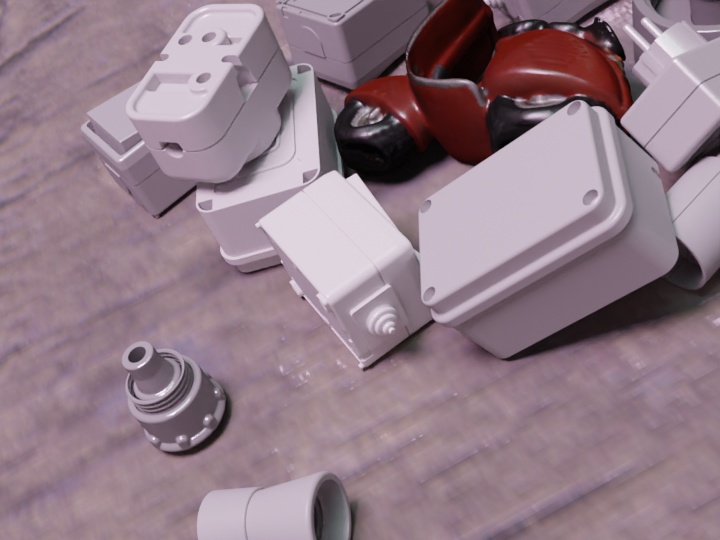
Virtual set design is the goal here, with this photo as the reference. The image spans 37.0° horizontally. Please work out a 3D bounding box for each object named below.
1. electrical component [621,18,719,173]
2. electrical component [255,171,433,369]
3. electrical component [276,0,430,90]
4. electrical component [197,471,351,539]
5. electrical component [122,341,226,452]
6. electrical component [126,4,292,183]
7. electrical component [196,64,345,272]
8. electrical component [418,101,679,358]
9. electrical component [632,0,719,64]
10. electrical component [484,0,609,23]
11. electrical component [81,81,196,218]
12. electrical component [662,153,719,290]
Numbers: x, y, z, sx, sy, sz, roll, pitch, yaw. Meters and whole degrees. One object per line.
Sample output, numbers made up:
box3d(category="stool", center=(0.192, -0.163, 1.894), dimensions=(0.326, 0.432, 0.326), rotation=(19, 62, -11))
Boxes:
box3d(category="electrical component", center=(0.167, -0.102, 0.553), dimensions=(0.083, 0.047, 0.075), rotation=(-27, 70, -41))
box3d(category="electrical component", center=(0.000, 0.000, 0.570), dimensions=(0.061, 0.061, 0.096), rotation=(-36, 46, -8))
box3d(category="electrical component", center=(0.003, -0.170, 0.722), dimensions=(0.062, 0.061, 0.096), rotation=(27, 58, 39))
box3d(category="electrical component", center=(-0.042, 0.118, 0.501), dimensions=(0.065, 0.044, 0.044), rotation=(-9, 48, 23))
box3d(category="electrical component", center=(-0.102, 0.062, 0.561), dimensions=(0.048, 0.062, 0.048), rotation=(-12, 48, 14))
box3d(category="electrical component", center=(-0.082, -0.097, 0.610), dimensions=(0.054, 0.059, 0.095), rotation=(7, 54, 28))
box3d(category="electrical component", center=(-0.052, -0.062, 0.650), dimensions=(0.078, 0.057, 0.113), rotation=(-15, 47, 10))
box3d(category="electrical component", center=(0.086, -0.019, 0.521), dimensions=(0.113, 0.057, 0.078), rotation=(-33, 39, 33))
box3d(category="electrical component", center=(0.207, -0.154, 0.613), dimensions=(0.108, 0.060, 0.108), rotation=(-12, 47, 14))
box3d(category="electrical component", center=(0.121, -0.191, 0.688), dimensions=(0.096, 0.061, 0.061), rotation=(-36, 46, 2))
box3d(category="electrical component", center=(-0.125, -0.094, 0.708), dimensions=(0.096, 0.061, 0.062), rotation=(-40, 47, -13))
box3d(category="electrical component", center=(0.177, -0.033, 0.533), dimensions=(0.081, 0.043, 0.043), rotation=(-44, 48, -16))
